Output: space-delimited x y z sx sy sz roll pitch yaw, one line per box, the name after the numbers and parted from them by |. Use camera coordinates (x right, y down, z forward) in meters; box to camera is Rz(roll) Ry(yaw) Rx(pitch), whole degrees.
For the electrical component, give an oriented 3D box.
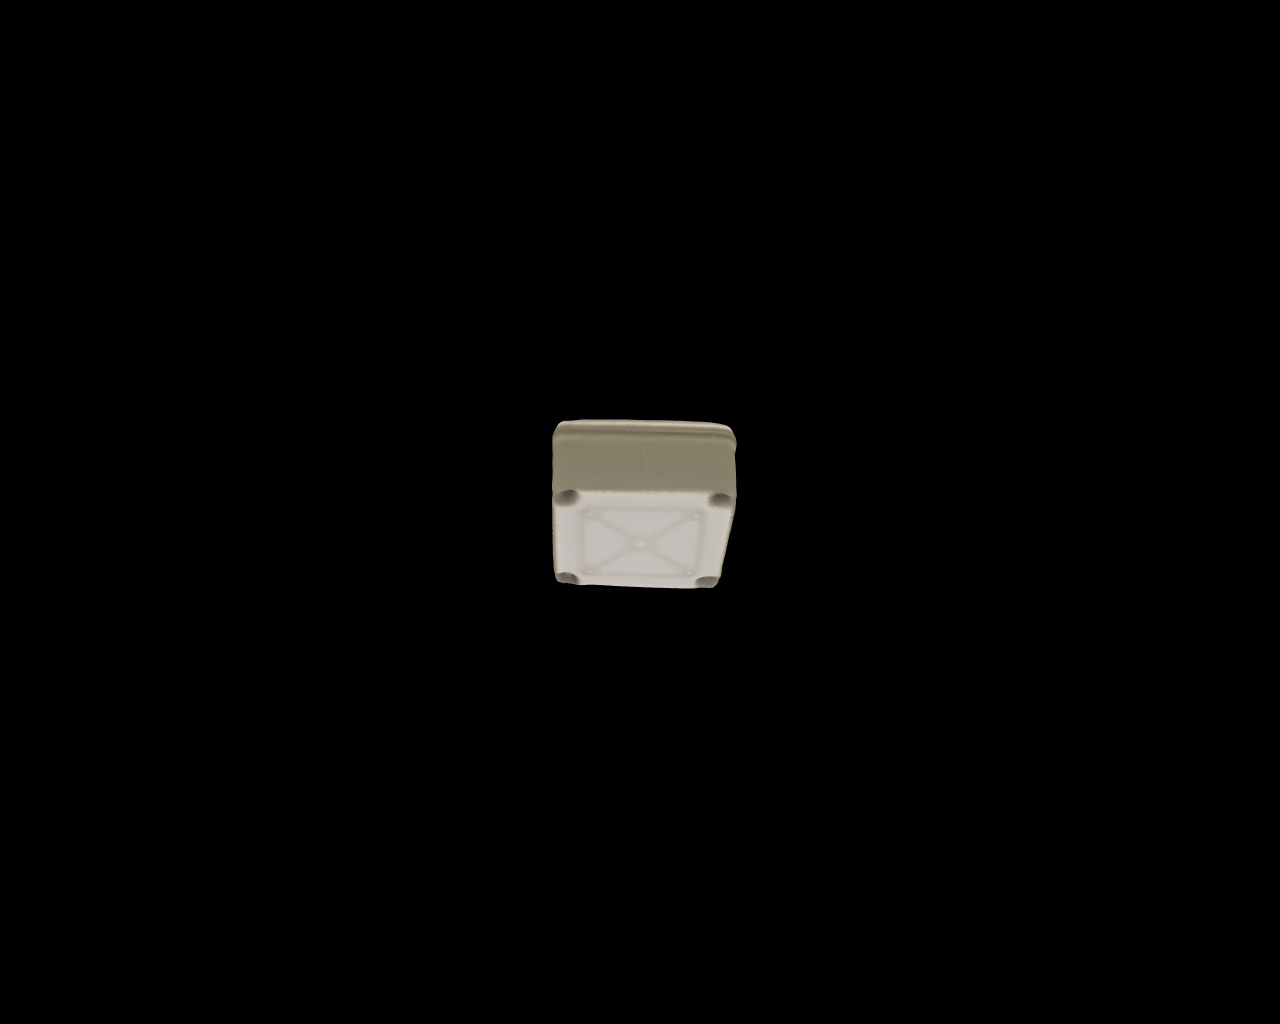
0.001 -0.003 0.650 0.109 0.056 0.108 2 -35 -2 | electrical component
